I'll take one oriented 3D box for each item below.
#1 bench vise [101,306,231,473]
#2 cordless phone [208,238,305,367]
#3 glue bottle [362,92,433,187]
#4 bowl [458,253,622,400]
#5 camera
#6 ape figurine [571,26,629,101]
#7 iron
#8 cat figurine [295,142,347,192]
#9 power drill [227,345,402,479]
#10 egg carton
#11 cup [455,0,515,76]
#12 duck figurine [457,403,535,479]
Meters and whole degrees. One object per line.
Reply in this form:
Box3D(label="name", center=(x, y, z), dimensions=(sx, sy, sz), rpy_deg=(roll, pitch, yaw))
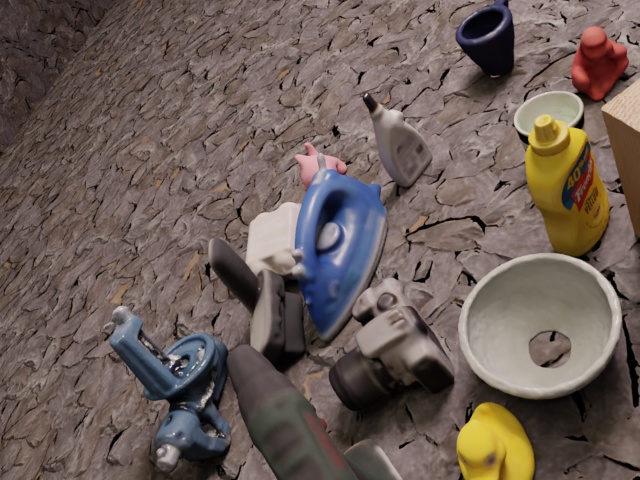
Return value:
Box3D(label="bench vise", center=(-0.199, 0.192, 0.779), dimensions=(0.121, 0.220, 0.207), rpy_deg=(-35, 41, 9))
Box3D(label="cordless phone", center=(-0.106, 0.092, 0.817), dimensions=(0.094, 0.186, 0.147), rpy_deg=(-28, 43, 16))
Box3D(label="glue bottle", center=(0.110, -0.161, 0.873), dimensions=(0.078, 0.174, 0.037), rpy_deg=(-51, 41, -9))
Box3D(label="bowl", center=(0.240, 0.102, 0.620), dimensions=(0.167, 0.075, 0.167), rpy_deg=(-21, 45, 23))
Box3D(label="camera", center=(0.070, 0.133, 0.707), dimensions=(0.137, 0.101, 0.143), rpy_deg=(-36, 41, 8))
Box3D(label="ape figurine", center=(0.385, -0.255, 0.799), dimensions=(0.077, 0.092, 0.076), rpy_deg=(-19, 46, 25))
Box3D(label="iron", center=(0.008, 0.003, 0.837), dimensions=(0.118, 0.142, 0.258), rpy_deg=(-8, 51, 34))
Box3D(label="cat figurine", center=(-0.001, -0.117, 0.966), dimensions=(0.067, 0.118, 0.127), rpy_deg=(-30, 42, 15))
Box3D(label="power drill", center=(0.002, 0.226, 0.598), dimensions=(0.075, 0.209, 0.228), rpy_deg=(-43, 41, 0))
Box3D(label="egg carton", center=(-0.067, 0.009, 0.947), dimensions=(0.107, 0.070, 0.150), rpy_deg=(-22, 45, 22))
Box3D(label="cup", center=(0.286, -0.328, 0.938), dimensions=(0.091, 0.095, 0.118), rpy_deg=(17, 68, 45))
Box3D(label="duck figurine", center=(0.167, 0.209, 0.576), dimensions=(0.077, 0.086, 0.104), rpy_deg=(-14, 48, 30))
